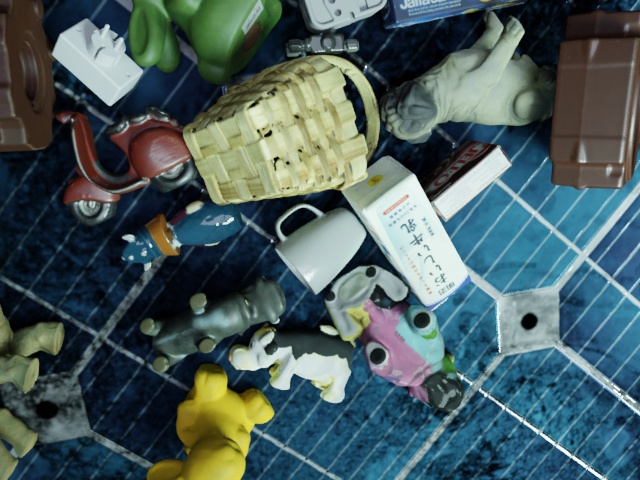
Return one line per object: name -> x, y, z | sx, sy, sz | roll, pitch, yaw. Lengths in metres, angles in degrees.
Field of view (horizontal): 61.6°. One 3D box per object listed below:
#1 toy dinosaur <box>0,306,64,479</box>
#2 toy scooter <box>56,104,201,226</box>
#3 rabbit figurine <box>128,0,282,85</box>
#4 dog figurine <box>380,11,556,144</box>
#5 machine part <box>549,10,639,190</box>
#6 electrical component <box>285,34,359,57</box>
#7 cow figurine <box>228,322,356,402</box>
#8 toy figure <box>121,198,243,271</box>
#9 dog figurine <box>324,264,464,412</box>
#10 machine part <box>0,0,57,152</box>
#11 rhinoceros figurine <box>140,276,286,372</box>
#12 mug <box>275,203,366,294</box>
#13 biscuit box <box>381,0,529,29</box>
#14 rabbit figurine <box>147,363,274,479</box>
toy dinosaur -> -0.431, 0.134, 0.650 | 0.199, 0.105, 0.471 | 15, 95, -9
toy scooter -> -0.237, -0.107, 0.642 | 0.184, 0.075, 0.135 | -24, 105, 2
rabbit figurine -> -0.152, -0.265, 0.616 | 0.170, 0.121, 0.159 | 34, 103, 3
dog figurine -> 0.192, -0.171, 0.695 | 0.190, 0.121, 0.172 | -40, 103, 16
machine part -> 0.347, -0.167, 0.658 | 0.087, 0.201, 0.200 | 9, 105, 33
electrical component -> 0.005, -0.236, 0.655 | 0.094, 0.063, 0.021 | -6, 104, -9
cow figurine -> -0.036, 0.153, 0.735 | 0.167, 0.068, 0.098 | 20, 93, -16
toy figure -> -0.176, -0.010, 0.682 | 0.154, 0.058, 0.064 | -18, 99, 0
dog figurine -> 0.116, 0.145, 0.747 | 0.108, 0.192, 0.219 | -42, 140, -1
machine part -> -0.325, -0.175, 0.563 | 0.056, 0.179, 0.179 | -1, 103, -11
rhinoceros figurine -> -0.135, 0.107, 0.690 | 0.190, 0.112, 0.073 | -24, 77, 10
mug -> -0.001, -0.002, 0.706 | 0.107, 0.081, 0.109 | -39, 100, -10
biscuit box -> 0.175, -0.313, 0.668 | 0.203, 0.059, 0.062 | -14, 104, -6
rabbit figurine -> -0.145, 0.262, 0.689 | 0.162, 0.173, 0.121 | -46, 110, -2
